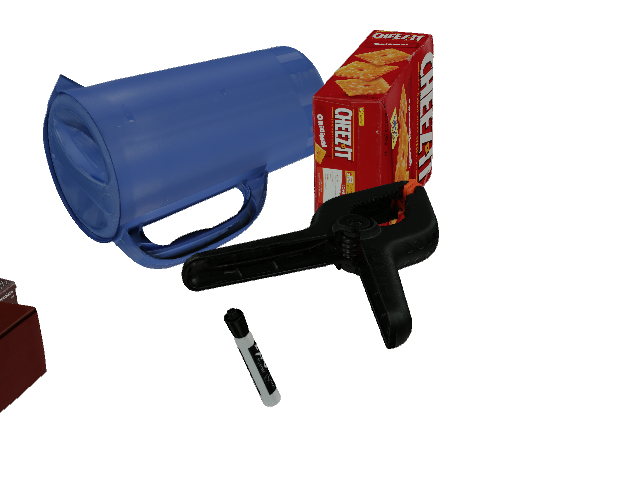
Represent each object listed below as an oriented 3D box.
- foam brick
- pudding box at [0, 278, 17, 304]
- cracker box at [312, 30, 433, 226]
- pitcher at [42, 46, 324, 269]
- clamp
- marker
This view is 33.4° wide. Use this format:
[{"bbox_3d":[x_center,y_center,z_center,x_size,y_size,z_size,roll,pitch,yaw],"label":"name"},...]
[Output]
[{"bbox_3d":[-0.229,0.081,0.711,0.053,0.051,0.078,7,29,23],"label":"foam brick"},{"bbox_3d":[-0.331,0.058,0.910,0.114,0.039,0.090,9,26,19],"label":"pudding box"},{"bbox_3d":[0.056,-0.094,1.025,0.072,0.164,0.213,7,28,17],"label":"cracker box"},{"bbox_3d":[-0.108,-0.086,0.951,0.242,0.149,0.145,-22,34,-33],"label":"pitcher"},{"bbox_3d":[0.014,0.003,0.751,0.165,0.036,0.209,12,28,20],"label":"clamp"},{"bbox_3d":[-0.065,0.111,1.015,0.020,0.121,0.020,-13,36,10],"label":"marker"}]
